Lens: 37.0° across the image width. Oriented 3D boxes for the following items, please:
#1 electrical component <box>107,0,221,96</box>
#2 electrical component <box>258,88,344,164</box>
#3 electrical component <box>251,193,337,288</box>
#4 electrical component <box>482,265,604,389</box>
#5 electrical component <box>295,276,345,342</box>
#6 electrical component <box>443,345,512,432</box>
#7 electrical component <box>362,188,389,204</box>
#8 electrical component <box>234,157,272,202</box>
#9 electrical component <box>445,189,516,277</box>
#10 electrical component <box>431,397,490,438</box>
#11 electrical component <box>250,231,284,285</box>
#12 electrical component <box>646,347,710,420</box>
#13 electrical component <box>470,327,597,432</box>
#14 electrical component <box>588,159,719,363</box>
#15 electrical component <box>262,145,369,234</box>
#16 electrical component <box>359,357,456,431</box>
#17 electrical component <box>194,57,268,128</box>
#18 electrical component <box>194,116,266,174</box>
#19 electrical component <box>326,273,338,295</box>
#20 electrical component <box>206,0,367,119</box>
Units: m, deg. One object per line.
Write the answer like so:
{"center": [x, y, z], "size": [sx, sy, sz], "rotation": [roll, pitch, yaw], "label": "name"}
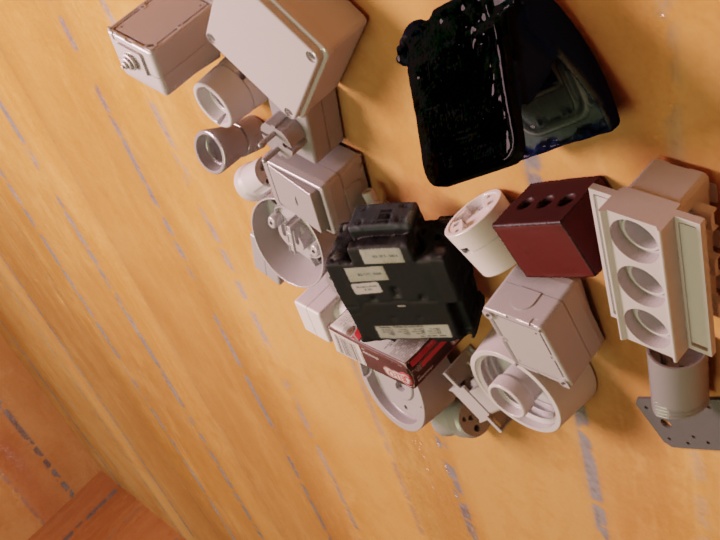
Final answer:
{"center": [-0.175, -0.201, 0.963], "size": [0.062, 0.096, 0.061], "rotation": [31, 153, 30], "label": "electrical component"}
{"center": [-0.059, -0.122, 0.925], "size": [0.047, 0.077, 0.065], "rotation": [32, 153, 28], "label": "electrical component"}
{"center": [-0.060, -0.038, 1.074], "size": [0.099, 0.064, 0.099], "rotation": [36, 154, 21], "label": "electrical component"}
{"center": [0.154, 0.046, 0.874], "size": [0.062, 0.061, 0.096], "rotation": [21, 154, 44], "label": "electrical component"}
{"center": [-0.016, 0.041, 1.124], "size": [0.077, 0.066, 0.047], "rotation": [26, 150, 37], "label": "electrical component"}
{"center": [0.126, 0.112, 1.038], "size": [0.081, 0.042, 0.064], "rotation": [46, 154, -2], "label": "electrical component"}
{"center": [0.020, -0.046, 0.970], "size": [0.035, 0.035, 0.061], "rotation": [9, 135, 53], "label": "electrical component"}
{"center": [-0.100, -0.093, 1.084], "size": [0.040, 0.040, 0.046], "rotation": [51, 150, -11], "label": "electrical component"}
{"center": [0.102, -0.028, 0.843], "size": [0.047, 0.055, 0.055], "rotation": [49, 156, -16], "label": "electrical component"}
{"center": [0.106, 0.154, 1.133], "size": [0.045, 0.045, 0.055], "rotation": [52, 155, -14], "label": "electrical component"}
{"center": [-0.072, -0.015, 1.152], "size": [0.077, 0.047, 0.065], "rotation": [36, 154, 21], "label": "electrical component"}
{"center": [0.239, 0.082, 0.807], "size": [0.043, 0.043, 0.081], "rotation": [26, 150, 37], "label": "electrical component"}
{"center": [0.148, 0.097, 0.956], "size": [0.108, 0.060, 0.108], "rotation": [36, 154, 21], "label": "electrical component"}
{"center": [0.200, -0.007, 0.705], "size": [0.079, 0.063, 0.121], "rotation": [24, 148, 39], "label": "electrical component"}
{"center": [-0.046, -0.083, 0.985], "size": [0.096, 0.061, 0.061], "rotation": [29, 151, 33], "label": "electrical component"}
{"center": [0.054, 0.105, 1.110], "size": [0.108, 0.060, 0.108], "rotation": [41, 147, 35], "label": "electrical component"}
{"center": [-0.120, -0.165, 0.993], "size": [0.055, 0.047, 0.055], "rotation": [36, 154, 21], "label": "electrical component"}
{"center": [-0.121, -0.124, 1.036], "size": [0.044, 0.065, 0.044], "rotation": [25, 130, 34], "label": "electrical component"}
{"center": [0.000, 0.000, 1.048], "size": [0.045, 0.055, 0.045], "rotation": [36, 154, 21], "label": "electrical component"}
{"center": [-0.060, -0.190, 0.845], "size": [0.109, 0.056, 0.108], "rotation": [44, 156, 4], "label": "electrical component"}
